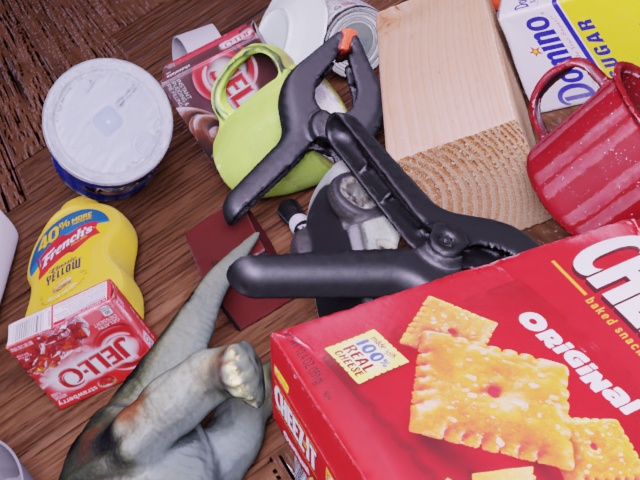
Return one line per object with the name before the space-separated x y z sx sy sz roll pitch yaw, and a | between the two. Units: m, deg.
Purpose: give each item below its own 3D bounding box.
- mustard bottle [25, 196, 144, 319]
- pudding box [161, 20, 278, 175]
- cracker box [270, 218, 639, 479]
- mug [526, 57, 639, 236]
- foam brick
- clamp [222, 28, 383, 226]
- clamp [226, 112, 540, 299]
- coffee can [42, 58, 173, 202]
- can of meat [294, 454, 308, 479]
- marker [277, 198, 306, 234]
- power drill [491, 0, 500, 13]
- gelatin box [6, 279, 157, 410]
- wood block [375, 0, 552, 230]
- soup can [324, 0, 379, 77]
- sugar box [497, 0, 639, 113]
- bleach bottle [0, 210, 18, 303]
mustard bottle | -0.195 0.022 0.876 0.096 0.058 0.191 -31 35 10
pudding box | -0.069 -0.116 0.903 0.090 0.113 0.039 -25 37 9
cracker box | 0.105 0.083 0.494 0.213 0.072 0.164 -17 43 -19
mug | 0.173 -0.056 0.649 0.082 0.117 0.093 -43 -7 33
foam brick | -0.060 0.018 0.790 0.053 0.051 0.078 -31 36 2
clamp | -0.006 -0.073 0.775 0.120 0.039 0.171 7 72 -13
clamp | 0.067 0.003 0.631 0.210 0.036 0.164 20 46 1
coffee can | -0.182 -0.090 0.913 0.102 0.103 0.140 -39 5 -11
can of meat | 0.036 0.127 0.555 0.102 0.057 0.084 11 40 -12
marker | -0.005 0.001 0.797 0.020 0.020 0.121 -33 35 -3
power drill | 0.198 -0.237 0.905 0.187 0.057 0.185 -45 38 -19
gelatin box | -0.171 0.077 0.779 0.089 0.073 0.030 -24 37 8
wood block | 0.100 -0.096 0.778 0.091 0.090 0.206 -19 37 15
soup can | 0.012 -0.195 0.979 0.068 0.068 0.102 -35 36 -6
sugar box | 0.224 -0.153 0.755 0.176 0.093 0.048 -13 39 24
bleach bottle | -0.325 0.075 0.903 0.103 0.068 0.251 -22 39 15
